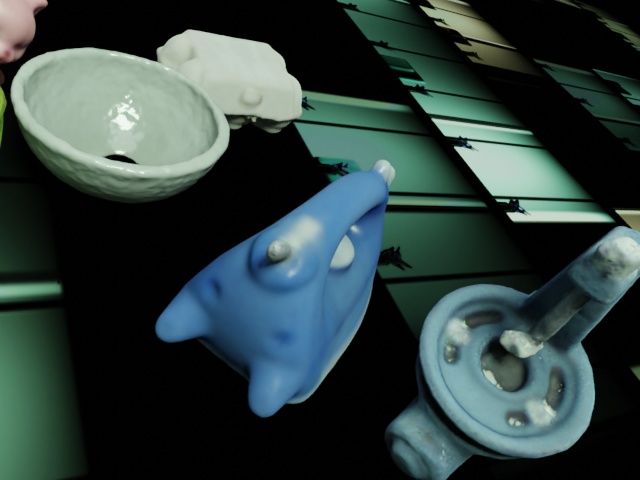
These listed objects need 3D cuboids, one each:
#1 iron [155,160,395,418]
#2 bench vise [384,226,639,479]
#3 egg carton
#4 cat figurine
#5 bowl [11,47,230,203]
[{"bbox_3d":[0.004,0.002,0.432,0.118,0.141,0.259,35,39,8],"label":"iron"},{"bbox_3d":[0.147,0.054,0.399,0.121,0.219,0.208,34,39,7],"label":"bench vise"},{"bbox_3d":[-0.095,-0.167,0.615,0.151,0.069,0.107,-2,48,-33],"label":"egg carton"},{"bbox_3d":[-0.290,-0.170,0.461,0.128,0.117,0.067,-1,47,-32],"label":"cat figurine"},{"bbox_3d":[-0.165,-0.084,0.477,0.168,0.074,0.167,17,40,-15],"label":"bowl"}]
